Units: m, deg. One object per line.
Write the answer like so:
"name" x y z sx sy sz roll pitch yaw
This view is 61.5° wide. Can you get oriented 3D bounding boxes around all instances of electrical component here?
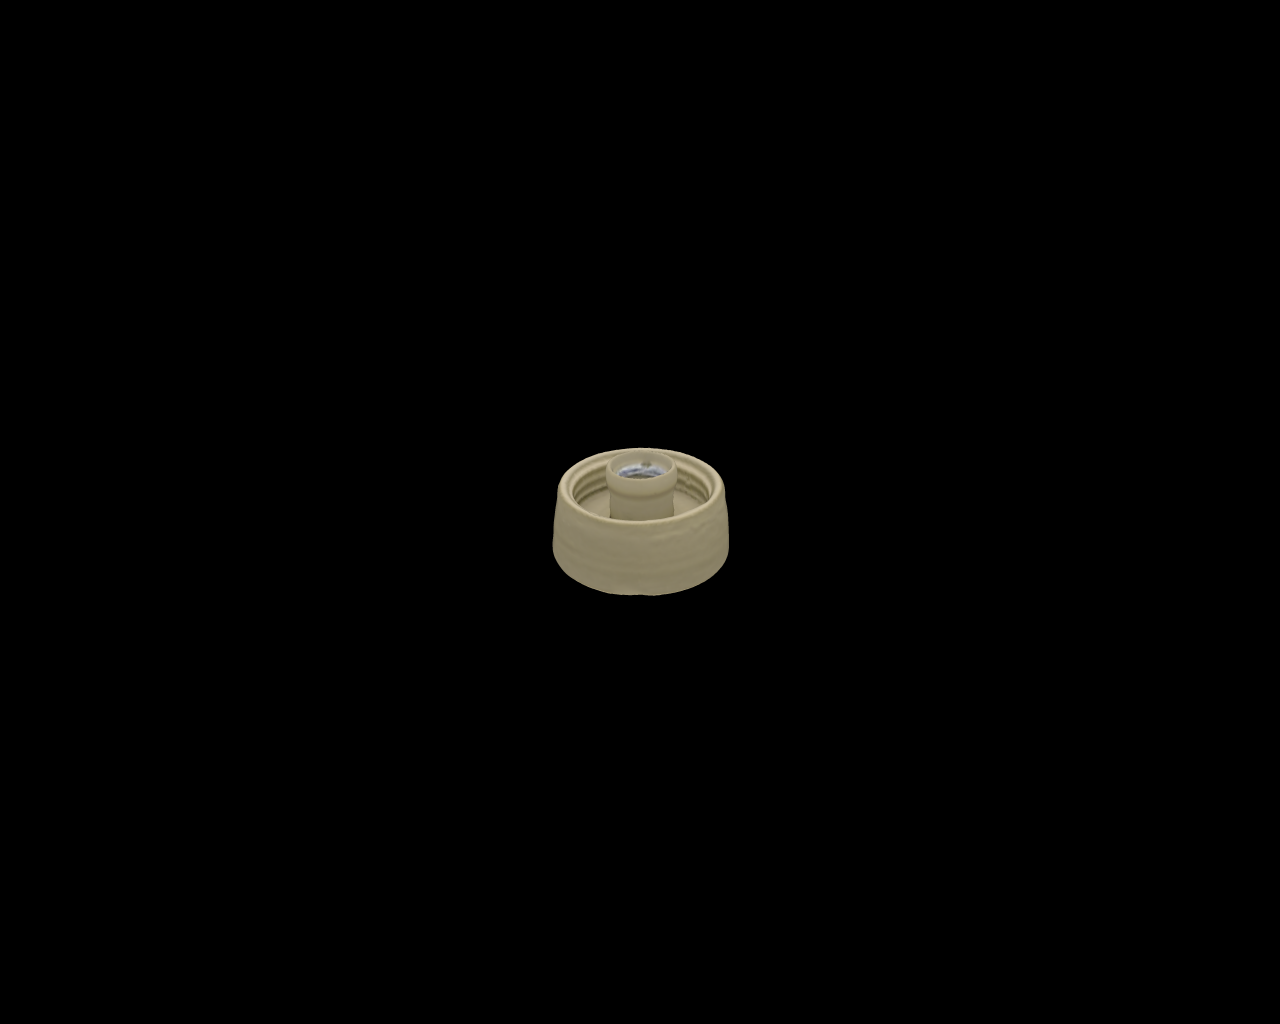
"electrical component" 0.001 -0.003 0.650 0.108 0.060 0.108 0 29 0
